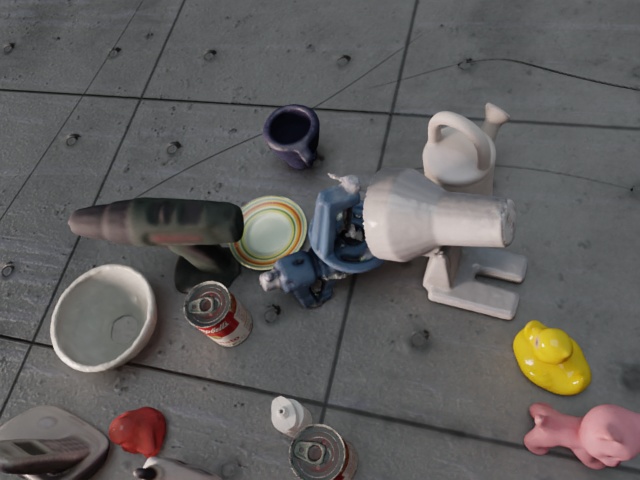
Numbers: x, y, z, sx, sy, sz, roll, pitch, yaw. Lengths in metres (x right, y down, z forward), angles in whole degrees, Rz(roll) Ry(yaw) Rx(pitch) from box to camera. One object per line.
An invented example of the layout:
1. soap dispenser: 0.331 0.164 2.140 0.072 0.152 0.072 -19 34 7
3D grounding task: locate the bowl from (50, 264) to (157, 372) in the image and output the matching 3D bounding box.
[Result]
1. bowl: -0.315 0.125 0.875 0.167 0.075 0.167 -5 63 11

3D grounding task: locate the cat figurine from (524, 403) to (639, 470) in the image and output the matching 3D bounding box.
1. cat figurine: 0.308 0.220 0.660 0.127 0.118 0.067 7 66 16

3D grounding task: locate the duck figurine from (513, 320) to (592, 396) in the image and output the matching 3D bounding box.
1. duck figurine: 0.295 0.143 0.719 0.077 0.086 0.104 -40 62 -8

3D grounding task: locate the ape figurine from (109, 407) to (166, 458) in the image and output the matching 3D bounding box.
1. ape figurine: -0.256 0.263 0.783 0.076 0.092 0.077 -44 63 -10

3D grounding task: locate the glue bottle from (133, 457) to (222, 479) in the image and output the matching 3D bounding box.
1. glue bottle: -0.184 0.293 0.705 0.078 0.173 0.037 17 69 20

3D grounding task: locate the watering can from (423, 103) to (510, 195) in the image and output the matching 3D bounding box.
1. watering can: 0.199 -0.120 0.809 0.100 0.194 0.173 15 69 20

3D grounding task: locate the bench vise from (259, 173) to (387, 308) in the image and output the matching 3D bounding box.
1. bench vise: 0.015 0.010 0.773 0.207 0.220 0.121 -44 63 -10

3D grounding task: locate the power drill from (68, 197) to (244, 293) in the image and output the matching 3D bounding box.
1. power drill: -0.210 0.005 0.833 0.229 0.209 0.075 -7 63 10

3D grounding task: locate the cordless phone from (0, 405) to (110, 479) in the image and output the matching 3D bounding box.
1. cordless phone: -0.385 0.269 0.756 0.147 0.185 0.094 18 69 21

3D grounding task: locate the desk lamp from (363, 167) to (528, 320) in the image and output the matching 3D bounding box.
1. desk lamp: 0.170 0.000 0.746 0.202 0.214 0.118 13 68 19

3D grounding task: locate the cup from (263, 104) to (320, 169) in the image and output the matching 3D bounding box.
1. cup: -0.032 -0.150 0.934 0.091 0.095 0.117 -29 61 -2
